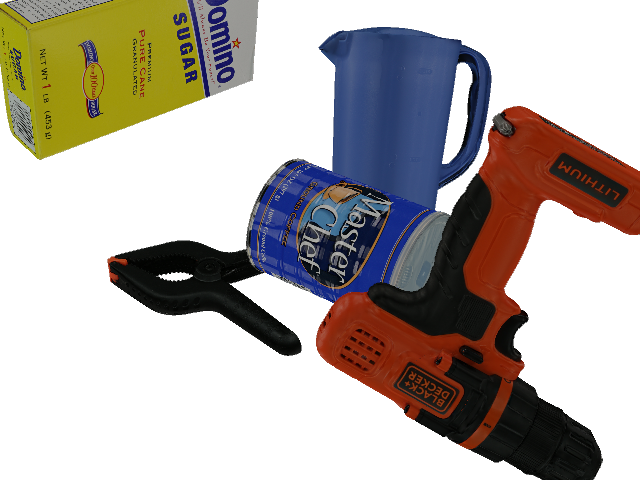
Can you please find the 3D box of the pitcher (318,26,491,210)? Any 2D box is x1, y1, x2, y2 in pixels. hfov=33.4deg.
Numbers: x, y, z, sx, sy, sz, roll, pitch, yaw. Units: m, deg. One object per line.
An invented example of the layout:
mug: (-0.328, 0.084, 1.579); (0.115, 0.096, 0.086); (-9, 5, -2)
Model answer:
pitcher: (0.084, -0.104, 1.143); (0.149, 0.243, 0.144); (11, 13, 31)

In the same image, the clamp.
clamp: (-0.101, 0.045, 1.015); (0.210, 0.036, 0.164); (2, 37, 1)

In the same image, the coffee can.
coffee can: (0.025, 0.003, 0.873); (0.140, 0.103, 0.102); (23, 10, 26)

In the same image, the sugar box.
sugar box: (-0.119, -0.125, 0.692); (0.175, 0.093, 0.048); (-25, 48, -33)

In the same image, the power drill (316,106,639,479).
power drill: (0.116, 0.034, 0.603); (0.184, 0.188, 0.057); (29, 13, -7)
